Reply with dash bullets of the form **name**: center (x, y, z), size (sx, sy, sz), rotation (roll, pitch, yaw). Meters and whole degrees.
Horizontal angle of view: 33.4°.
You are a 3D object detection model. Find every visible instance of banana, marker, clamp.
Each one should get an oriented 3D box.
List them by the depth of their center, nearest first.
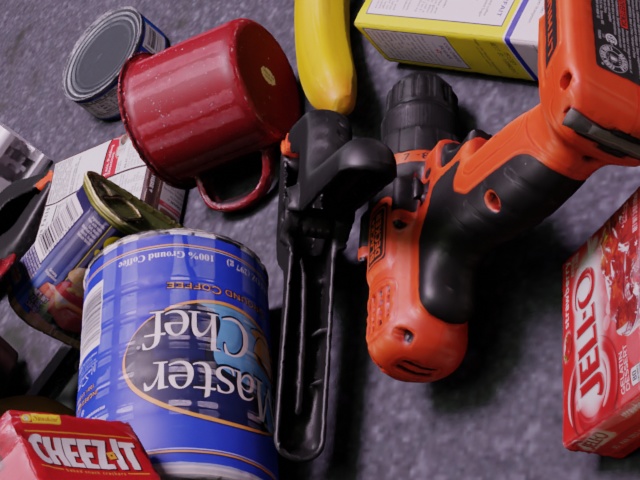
- **clamp**: center (-0.004, 0.001, 0.552), size (0.210, 0.036, 0.165), rotation (-105, 26, -67)
- **banana**: center (0.004, -0.147, 0.666), size (0.070, 0.037, 0.198), rotation (110, 164, -62)
- **marker**: center (-0.155, 0.066, 0.695), size (0.121, 0.020, 0.020), rotation (-54, 42, 0)
- **clamp**: center (-0.255, 0.004, 0.813), size (0.171, 0.039, 0.120), rotation (-43, 48, 6)

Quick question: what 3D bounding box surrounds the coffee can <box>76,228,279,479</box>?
- **coffee can**: center (-0.074, 0.080, 0.549), size (0.103, 0.102, 0.140), rotation (-27, 48, 26)

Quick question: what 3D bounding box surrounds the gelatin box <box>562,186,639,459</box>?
- **gelatin box**: center (0.124, 0.034, 0.428), size (0.073, 0.030, 0.089), rotation (116, 164, -60)

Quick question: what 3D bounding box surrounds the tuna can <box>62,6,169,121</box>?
- **tuna can**: center (-0.157, -0.135, 0.821), size (0.086, 0.033, 0.086), rotation (-23, 50, 30)

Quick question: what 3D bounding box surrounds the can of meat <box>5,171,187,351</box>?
- **can of meat**: center (-0.122, 0.021, 0.634), size (0.084, 0.102, 0.057), rotation (-48, 39, 10)

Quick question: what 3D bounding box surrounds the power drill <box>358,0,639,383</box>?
- **power drill**: center (0.080, -0.048, 0.484), size (0.188, 0.057, 0.184), rotation (128, 152, -49)

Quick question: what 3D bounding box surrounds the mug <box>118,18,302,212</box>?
- **mug**: center (-0.062, -0.076, 0.664), size (0.082, 0.093, 0.117), rotation (-18, 83, 27)

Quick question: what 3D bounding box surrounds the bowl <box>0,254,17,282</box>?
- **bowl**: center (-0.244, 0.050, 0.590), size (0.162, 0.055, 0.162), rotation (-41, 15, 13)

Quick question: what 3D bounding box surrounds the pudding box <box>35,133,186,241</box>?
- **pudding box**: center (-0.143, -0.023, 0.730), size (0.114, 0.039, 0.090), rotation (-18, 53, 36)

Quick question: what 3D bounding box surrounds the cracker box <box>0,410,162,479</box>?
- **cracker box**: center (-0.097, 0.195, 0.395), size (0.164, 0.072, 0.214), rotation (-55, 47, 15)

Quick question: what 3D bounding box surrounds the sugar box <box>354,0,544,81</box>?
- **sugar box**: center (0.109, -0.134, 0.572), size (0.176, 0.048, 0.093), rotation (20, 76, 44)
